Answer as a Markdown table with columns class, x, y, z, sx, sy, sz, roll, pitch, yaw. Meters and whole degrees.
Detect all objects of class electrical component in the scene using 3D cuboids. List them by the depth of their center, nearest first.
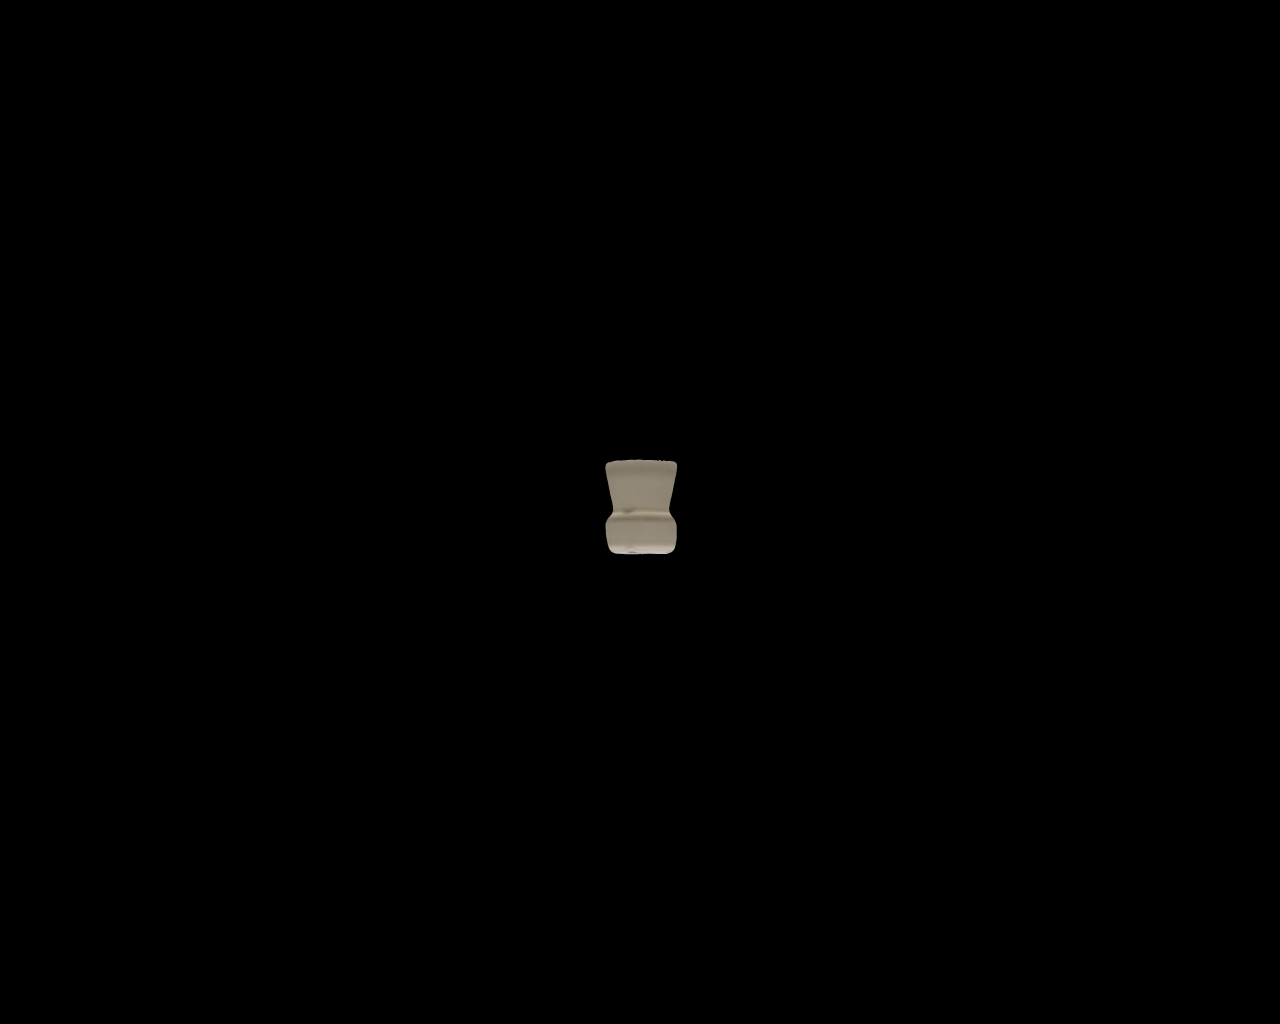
| class | x | y | z | sx | sy | sz | roll | pitch | yaw |
| --- | --- | --- | --- | --- | --- | --- | --- | --- | --- |
| electrical component | 0.001 | -0.003 | 0.650 | 0.045 | 0.055 | 0.045 | 0 | -3 | 0 |
